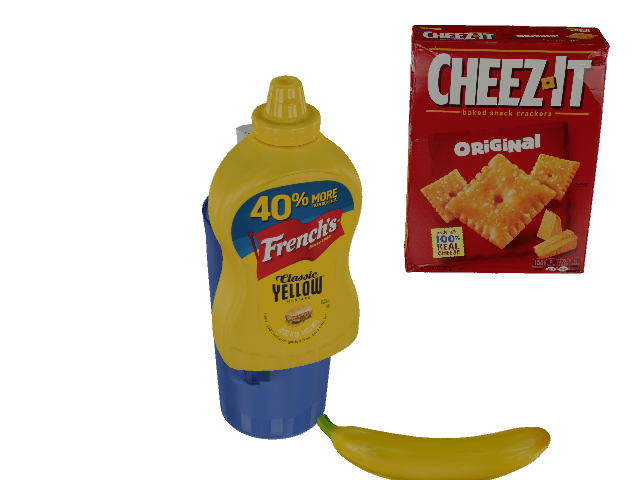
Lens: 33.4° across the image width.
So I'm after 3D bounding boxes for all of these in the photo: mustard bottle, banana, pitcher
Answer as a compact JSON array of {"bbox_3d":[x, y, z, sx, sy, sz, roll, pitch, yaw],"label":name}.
[{"bbox_3d":[-0.021,-0.011,0.669,0.096,0.192,0.058,-9,32,-16],"label":"mustard bottle"},{"bbox_3d":[0.096,0.169,0.870,0.197,0.037,0.069,6,37,-4],"label":"banana"},{"bbox_3d":[-0.050,0.074,1.029,0.149,0.243,0.145,-13,31,-25],"label":"pitcher"}]

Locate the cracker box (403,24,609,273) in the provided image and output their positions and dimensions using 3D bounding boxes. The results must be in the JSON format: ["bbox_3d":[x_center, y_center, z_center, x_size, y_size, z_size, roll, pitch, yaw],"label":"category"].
[{"bbox_3d":[0.158,-0.077,0.942,0.164,0.214,0.072,1,24,2],"label":"cracker box"}]

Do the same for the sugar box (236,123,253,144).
[{"bbox_3d":[-0.070,-0.047,1.304,0.048,0.176,0.093,-11,26,-17],"label":"sugar box"}]
